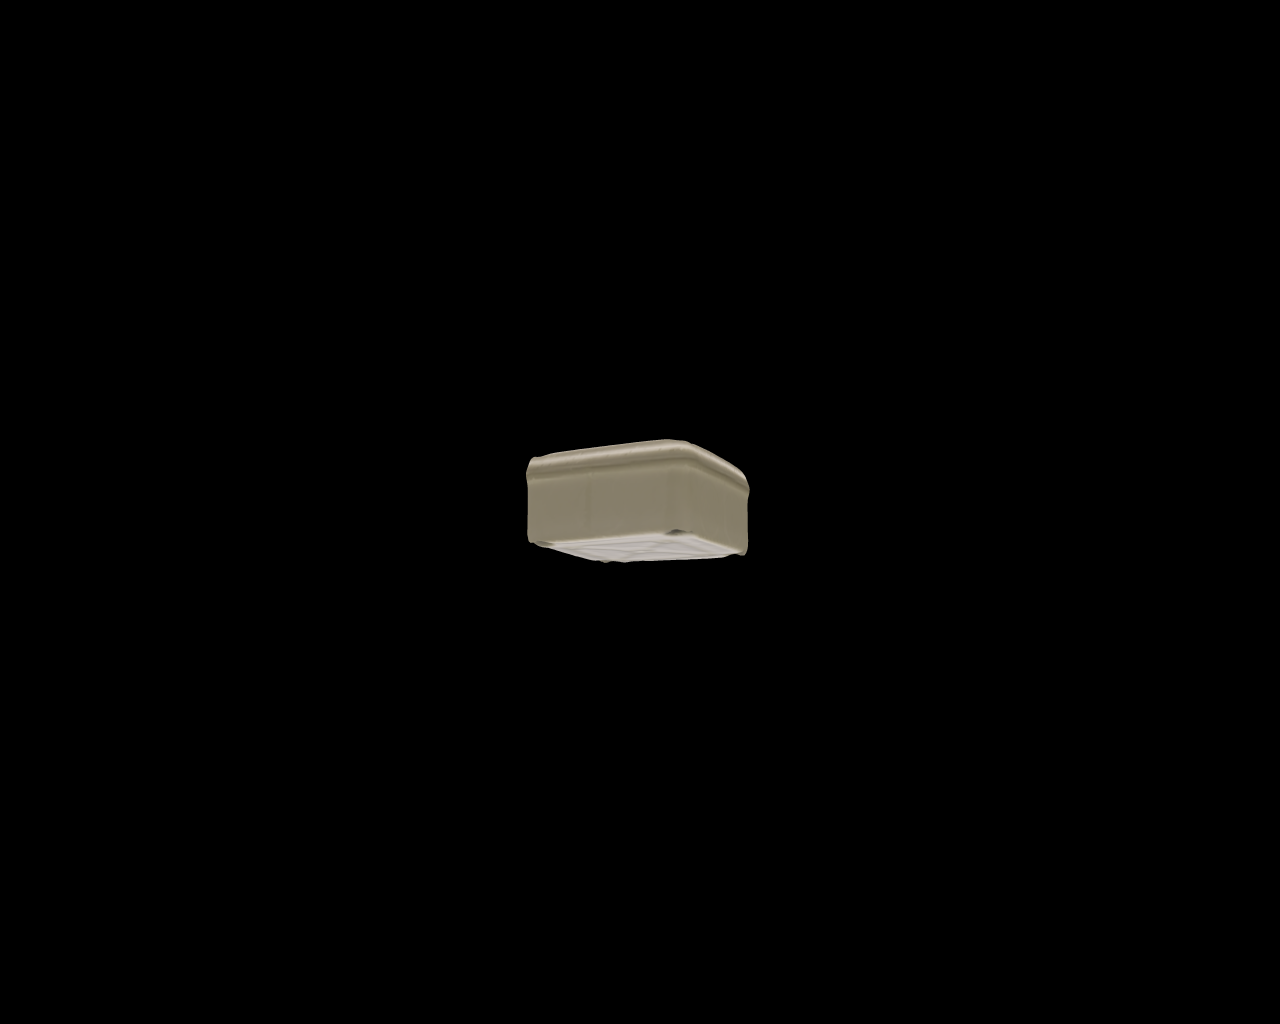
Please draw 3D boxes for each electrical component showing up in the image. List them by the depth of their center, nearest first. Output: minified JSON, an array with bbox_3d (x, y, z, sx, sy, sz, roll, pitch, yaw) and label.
[{"bbox_3d":[0.001,-0.003,0.650,0.109,0.056,0.108,-5,-11,24],"label":"electrical component"}]
